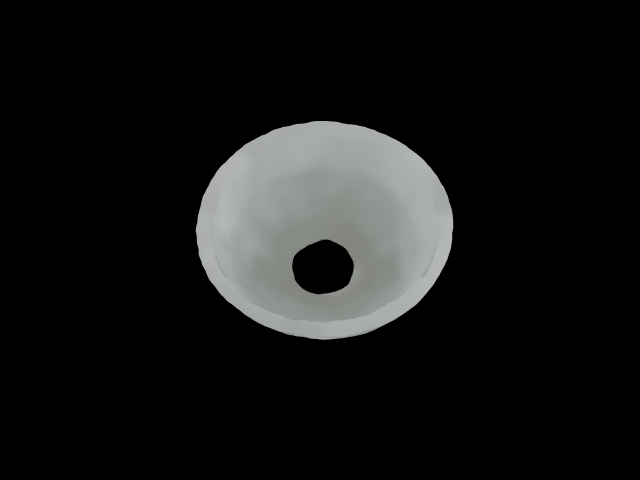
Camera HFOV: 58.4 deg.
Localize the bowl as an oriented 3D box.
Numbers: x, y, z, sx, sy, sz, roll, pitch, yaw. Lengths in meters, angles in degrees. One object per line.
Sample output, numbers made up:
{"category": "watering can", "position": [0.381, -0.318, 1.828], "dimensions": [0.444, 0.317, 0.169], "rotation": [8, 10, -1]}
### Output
{"category": "bowl", "position": [0.004, 0.001, 0.400], "dimensions": [0.167, 0.075, 0.167], "rotation": [0, 58, 0]}
